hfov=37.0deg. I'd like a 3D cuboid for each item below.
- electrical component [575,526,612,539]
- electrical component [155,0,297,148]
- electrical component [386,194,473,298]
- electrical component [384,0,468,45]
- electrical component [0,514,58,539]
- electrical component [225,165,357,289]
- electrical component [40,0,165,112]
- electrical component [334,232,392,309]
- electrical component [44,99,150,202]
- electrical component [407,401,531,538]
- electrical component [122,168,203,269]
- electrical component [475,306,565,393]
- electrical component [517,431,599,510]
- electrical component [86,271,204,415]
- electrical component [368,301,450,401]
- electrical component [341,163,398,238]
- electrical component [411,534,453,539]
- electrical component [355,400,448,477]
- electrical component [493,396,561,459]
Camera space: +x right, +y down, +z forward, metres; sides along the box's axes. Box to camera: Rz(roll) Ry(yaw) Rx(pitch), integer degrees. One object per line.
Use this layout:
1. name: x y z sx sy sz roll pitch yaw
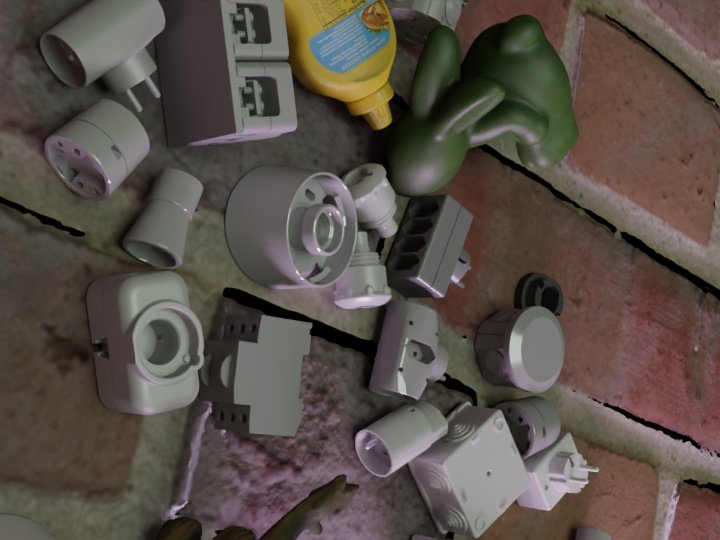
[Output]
1. electrical component: 0.230 0.292 1.081 0.044 0.044 0.065 36 61 -35
2. electrical component: -0.098 -0.169 0.775 0.062 0.089 0.150 -10 95 -41
3. electrical component: 0.071 -0.011 0.947 0.076 0.047 0.083 36 66 -35
4. electrical component: 0.050 -0.229 0.916 0.080 0.080 0.051 24 78 -38
5. electrical component: -0.222 0.213 0.685 0.099 0.064 0.099 -17 113 -46
6. electrical component: -0.050 -0.033 0.846 0.099 0.064 0.099 -8 100 -54
7. electrical component: -0.167 -0.148 0.743 0.077 0.044 0.079 -47 117 -32
8. electrical component: 0.000 0.000 0.887 0.048 0.048 0.062 0 81 -42
9. electrical component: -0.176 -0.082 0.727 0.055 0.055 0.047 56 52 -25
10. electrical component: 0.099 0.178 0.961 0.100 0.048 0.099 -36 112 -33
11. electrical component: -0.138 -0.039 0.768 0.044 0.044 0.065 35 62 -35
12. electrical component: 0.151 0.074 1.012 0.080 0.051 0.080 2 87 -42
13. electrical component: 0.191 0.192 1.026 0.066 0.077 0.047 -37 112 -36
14. electrical component: -0.147 0.050 0.743 0.054 0.059 0.095 -10 95 -41
15. electrical component: 0.049 0.075 0.927 0.079 0.043 0.077 25 72 -39
16. electrical component: 0.011 -0.055 0.898 0.048 0.048 0.062 -54 128 -29
17. electrical component: 0.087 0.297 0.943 0.109 0.056 0.108 27 71 -38
18. electrical component: 0.039 0.138 0.916 0.081 0.043 0.043 -26 105 -39
19. electrical component: 0.155 0.147 1.012 0.047 0.055 0.055 -9 94 -45
